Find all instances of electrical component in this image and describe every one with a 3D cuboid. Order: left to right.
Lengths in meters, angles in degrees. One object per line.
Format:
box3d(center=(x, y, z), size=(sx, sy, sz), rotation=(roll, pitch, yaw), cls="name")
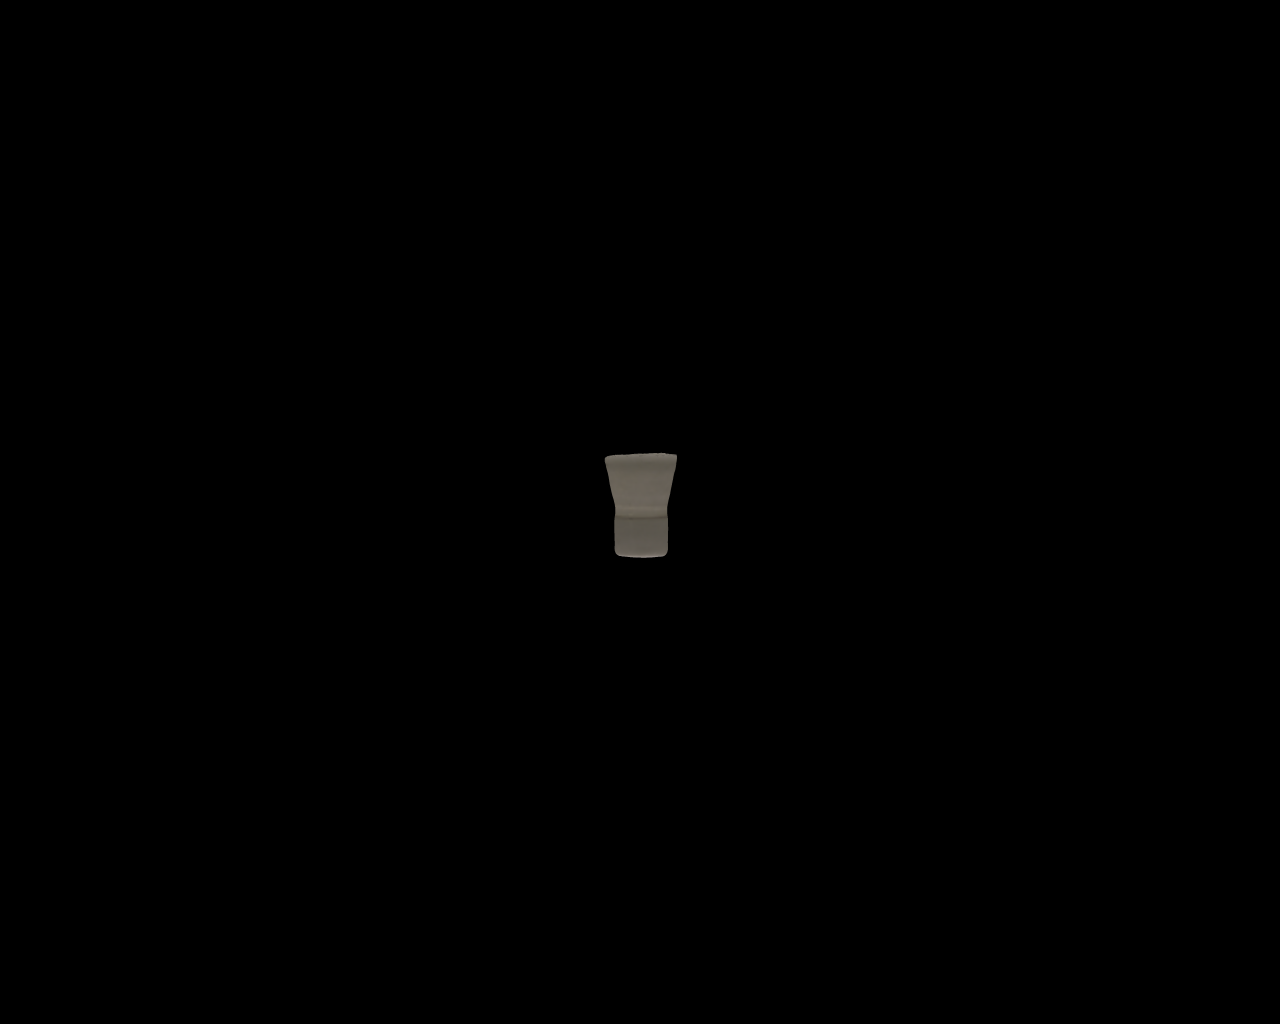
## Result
box3d(center=(0.001, -0.003, 0.650), size=(0.044, 0.065, 0.044), rotation=(0, 4, 0), cls="electrical component")
